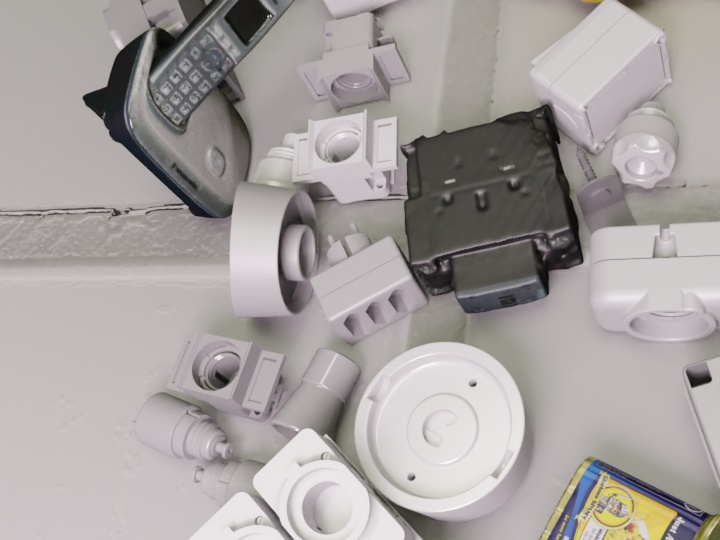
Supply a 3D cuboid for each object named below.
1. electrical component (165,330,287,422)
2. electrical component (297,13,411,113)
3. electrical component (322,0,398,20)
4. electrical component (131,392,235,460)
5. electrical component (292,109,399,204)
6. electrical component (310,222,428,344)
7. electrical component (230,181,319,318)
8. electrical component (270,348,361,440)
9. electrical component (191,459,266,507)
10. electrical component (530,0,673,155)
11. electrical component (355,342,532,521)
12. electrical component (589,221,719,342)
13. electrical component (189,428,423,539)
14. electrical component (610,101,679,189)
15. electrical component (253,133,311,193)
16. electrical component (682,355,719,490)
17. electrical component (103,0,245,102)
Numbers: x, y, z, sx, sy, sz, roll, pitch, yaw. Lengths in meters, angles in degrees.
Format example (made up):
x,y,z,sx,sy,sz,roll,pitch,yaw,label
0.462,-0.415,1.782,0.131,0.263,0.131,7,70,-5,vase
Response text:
x,y,z,sx,sy,sz,roll,pitch,yaw,label
-0.089,0.077,0.752,0.081,0.063,0.042,10,68,25,electrical component
-0.004,-0.166,0.852,0.081,0.042,0.063,-9,59,16,electrical component
-0.002,-0.247,0.880,0.096,0.061,0.061,-22,59,10,electrical component
-0.123,0.115,0.760,0.078,0.040,0.040,17,73,28,electrical component
-0.006,-0.082,0.798,0.081,0.064,0.042,-7,64,19,electrical component
0.000,0.000,0.765,0.066,0.047,0.076,-28,59,5,electrical component
-0.068,-0.014,0.771,0.064,0.099,0.099,3,66,16,electrical component
-0.027,0.087,0.737,0.044,0.044,0.065,18,68,28,electrical component
-0.079,0.148,0.727,0.078,0.040,0.040,11,70,26,electrical component
0.173,-0.143,0.759,0.096,0.061,0.061,-43,58,-3,electrical component
0.057,0.106,0.682,0.108,0.060,0.108,-9,62,17,electrical component
0.195,0.009,0.680,0.095,0.053,0.059,-2,65,21,electrical component
-0.003,0.197,0.637,0.105,0.060,0.186,-44,71,-3,electrical component
0.196,-0.090,0.736,0.043,0.043,0.062,3,48,23,electrical component
-0.057,-0.075,0.827,0.043,0.043,0.062,4,66,23,electrical component
0.254,0.095,0.613,0.109,0.056,0.108,-19,61,13,electrical component
-0.173,-0.224,0.909,0.060,0.105,0.186,-28,58,7,electrical component
